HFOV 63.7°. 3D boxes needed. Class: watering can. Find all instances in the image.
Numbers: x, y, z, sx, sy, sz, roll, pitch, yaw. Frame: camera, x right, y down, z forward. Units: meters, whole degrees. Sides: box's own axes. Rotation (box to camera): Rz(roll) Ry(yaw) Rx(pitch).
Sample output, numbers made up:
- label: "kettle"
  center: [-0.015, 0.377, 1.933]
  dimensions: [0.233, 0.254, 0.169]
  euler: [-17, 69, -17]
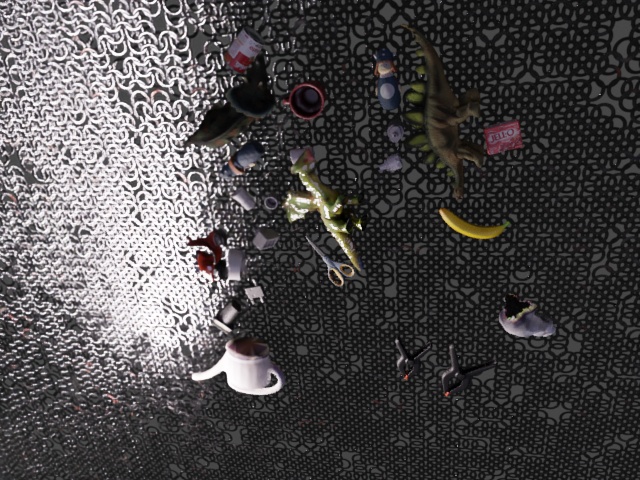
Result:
- label: "watering can"
  center: [-0.291, 0.442, 1.804]
  dimensions: [0.348, 0.106, 0.220]
  euler: [6, 116, 9]

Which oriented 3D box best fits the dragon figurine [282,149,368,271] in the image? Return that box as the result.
- label: "dragon figurine"
  center: [0.005, -0.076, 1.515]
  dimensions: [0.243, 0.125, 0.401]
  euler: [12, 131, 25]

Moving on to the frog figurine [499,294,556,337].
- label: "frog figurine"
  center: [0.618, 0.251, 1.534]
  dimensions: [0.157, 0.125, 0.136]
  euler: [47, 149, -23]
